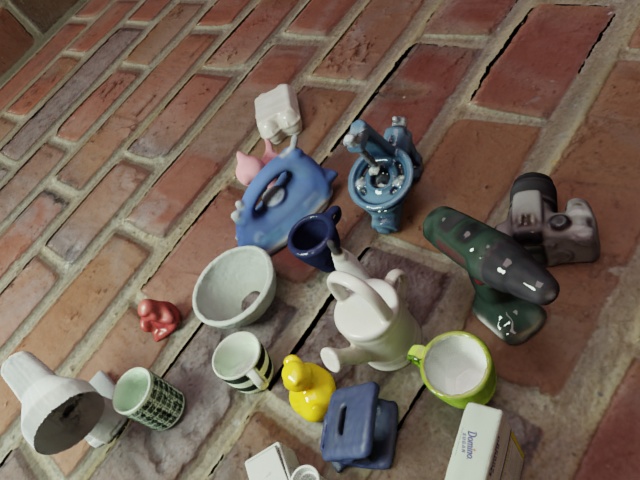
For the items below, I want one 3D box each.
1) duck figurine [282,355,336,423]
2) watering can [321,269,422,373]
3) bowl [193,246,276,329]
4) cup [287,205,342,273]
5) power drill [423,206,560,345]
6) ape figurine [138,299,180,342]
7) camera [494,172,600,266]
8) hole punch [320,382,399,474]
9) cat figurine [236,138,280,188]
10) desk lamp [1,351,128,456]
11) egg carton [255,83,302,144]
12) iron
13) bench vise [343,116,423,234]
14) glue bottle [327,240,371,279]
[{"bbox_3d":[-0.024,0.220,0.870,0.077,0.086,0.104,-34,46,3],"label":"duck figurine"},{"bbox_3d":[0.069,0.113,0.823,0.100,0.195,0.173,-1,56,30],"label":"watering can"},{"bbox_3d":[-0.143,0.097,1.042,0.167,0.075,0.167,-16,49,19],"label":"bowl"},{"bbox_3d":[0.009,0.004,1.012,0.091,0.095,0.118,28,73,41],"label":"cup"},{"bbox_3d":[0.236,0.052,0.763,0.075,0.209,0.228,-41,46,-4],"label":"power drill"},{"bbox_3d":[-0.313,0.144,1.092,0.077,0.092,0.076,5,59,33],"label":"ape figurine"},{"bbox_3d":[0.333,-0.041,0.854,0.142,0.101,0.137,-5,54,27],"label":"camera"},{"bbox_3d":[0.047,0.259,0.794,0.100,0.091,0.108,-7,53,26],"label":"hole punch"},{"bbox_3d":[-0.126,-0.153,1.197,0.067,0.118,0.128,13,63,37],"label":"cat figurine"},{"bbox_3d":[-0.428,0.277,0.971,0.202,0.214,0.118,27,72,41],"label":"desk lamp"},{"bbox_3d":[-0.095,-0.293,1.321,0.107,0.070,0.150,-23,47,13],"label":"egg carton"},{"bbox_3d":[-0.092,-0.077,1.101,0.258,0.142,0.118,-48,47,-11],"label":"iron"},{"bbox_3d":[0.096,-0.146,0.990,0.121,0.220,0.207,-15,50,20],"label":"bench vise"},{"bbox_3d":[0.050,0.049,0.898,0.037,0.174,0.078,-38,46,-1],"label":"glue bottle"}]
